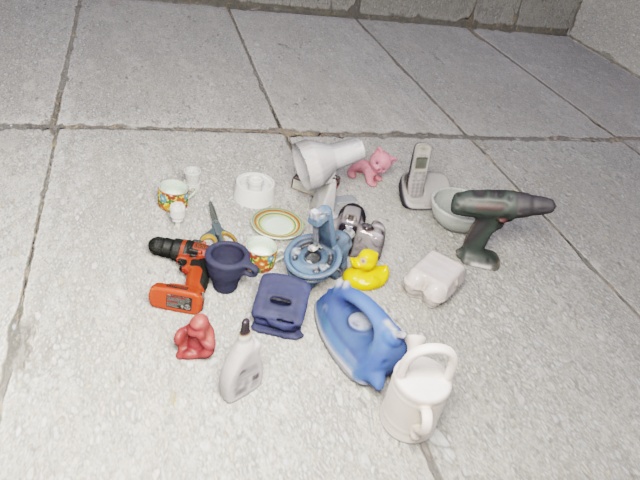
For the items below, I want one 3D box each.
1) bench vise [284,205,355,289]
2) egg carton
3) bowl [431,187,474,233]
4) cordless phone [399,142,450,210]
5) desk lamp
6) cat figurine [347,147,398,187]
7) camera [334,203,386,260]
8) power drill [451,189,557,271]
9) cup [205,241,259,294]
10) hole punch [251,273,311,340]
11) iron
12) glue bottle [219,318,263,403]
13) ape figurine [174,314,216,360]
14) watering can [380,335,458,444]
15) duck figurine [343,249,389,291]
[{"bbox_3d":[0.000,0.000,1.206,0.121,0.220,0.208,18,37,10],"label":"bench vise"},{"bbox_3d":[0.258,0.087,1.285,0.107,0.069,0.151,28,40,22],"label":"egg carton"},{"bbox_3d":[0.367,-0.068,1.517,0.167,0.075,0.167,7,36,-5],"label":"bowl"},{"bbox_3d":[0.295,-0.175,1.549,0.148,0.185,0.094,-5,39,-20],"label":"cordless phone"},{"bbox_3d":[0.026,-0.156,1.428,0.204,0.213,0.117,-8,40,-23],"label":"desk lamp"},{"bbox_3d":[0.150,-0.221,1.630,0.127,0.118,0.067,24,38,17],"label":"cat figurine"},{"bbox_3d":[0.089,-0.035,1.378,0.143,0.101,0.137,13,36,3],"label":"camera"},{"bbox_3d":[0.416,-0.032,1.368,0.229,0.208,0.075,12,36,2],"label":"power drill"},{"bbox_3d":[-0.180,0.067,1.176,0.117,0.095,0.092,21,37,14],"label":"cup"},{"bbox_3d":[-0.075,0.129,1.123,0.108,0.091,0.101,12,36,1],"label":"hole punch"},{"bbox_3d":[0.073,0.153,1.086,0.119,0.141,0.257,-17,45,-33],"label":"iron"},{"bbox_3d":[-0.127,0.194,0.952,0.078,0.173,0.037,-23,48,-37],"label":"glue bottle"},{"bbox_3d":[-0.219,0.170,1.030,0.077,0.092,0.076,29,40,24],"label":"ape figurine"},{"bbox_3d":[0.164,0.235,0.955,0.101,0.194,0.172,-7,40,-23],"label":"watering can"},{"bbox_3d":[0.107,0.059,1.269,0.105,0.086,0.077,-1,38,-15],"label":"duck figurine"}]
